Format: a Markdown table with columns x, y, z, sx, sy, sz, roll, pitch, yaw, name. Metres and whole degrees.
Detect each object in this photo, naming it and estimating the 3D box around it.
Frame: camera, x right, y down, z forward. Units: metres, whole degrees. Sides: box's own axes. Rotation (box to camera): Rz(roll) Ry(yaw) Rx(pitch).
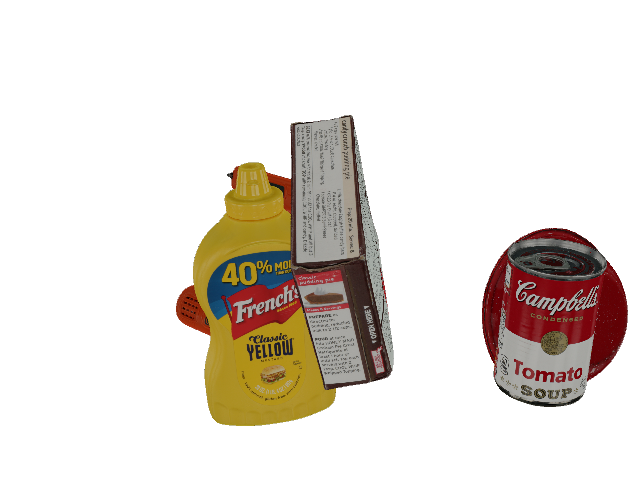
| x | y | z | sx | sy | sz | roll | pitch | yaw | name |
| --- | --- | --- | --- | --- | --- | --- | --- | --- | --- |
| 0.009 | 0.004 | 0.547 | 0.039 | 0.090 | 0.113 | -11 | 42 | 5 | pudding box |
| -0.052 | 0.028 | 1.093 | 0.185 | 0.188 | 0.057 | 19 | 3 | 28 | power drill |
| -0.042 | 0.037 | 0.768 | 0.096 | 0.192 | 0.058 | -7 | 22 | -7 | mustard bottle |
| 0.231 | 0.069 | 0.991 | 0.161 | 0.162 | 0.055 | 0 | 1 | -27 | bowl |
| 0.161 | 0.058 | 0.757 | 0.068 | 0.102 | 0.068 | 2 | 22 | -1 | soup can |
